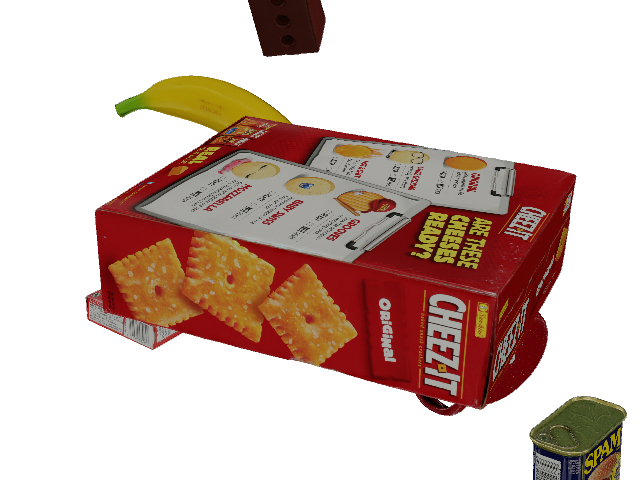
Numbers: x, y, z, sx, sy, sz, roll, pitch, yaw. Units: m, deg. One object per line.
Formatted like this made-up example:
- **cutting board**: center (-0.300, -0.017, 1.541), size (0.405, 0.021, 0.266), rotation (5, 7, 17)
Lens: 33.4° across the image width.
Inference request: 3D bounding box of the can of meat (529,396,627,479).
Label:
- **can of meat**: center (0.235, 0.203, 0.976), size (0.058, 0.084, 0.101), rotation (14, 26, 39)

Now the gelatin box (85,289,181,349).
- **gelatin box**: center (-0.169, 0.065, 1.027), size (0.089, 0.030, 0.073), rotation (20, 28, 29)

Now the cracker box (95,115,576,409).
- **cracker box**: center (0.013, 0.002, 0.581), size (0.214, 0.072, 0.164), rotation (13, 28, 22)

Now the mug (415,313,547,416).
- **mug**: center (0.103, 0.074, 0.770), size (0.093, 0.117, 0.082), rotation (9, 25, -41)

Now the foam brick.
- **foam brick**: center (-0.030, -0.207, 0.932), size (0.053, 0.051, 0.078), rotation (-3, -41, 13)

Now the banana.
- **banana**: center (-0.054, -0.071, 0.789), size (0.198, 0.069, 0.037), rotation (31, -8, 13)
